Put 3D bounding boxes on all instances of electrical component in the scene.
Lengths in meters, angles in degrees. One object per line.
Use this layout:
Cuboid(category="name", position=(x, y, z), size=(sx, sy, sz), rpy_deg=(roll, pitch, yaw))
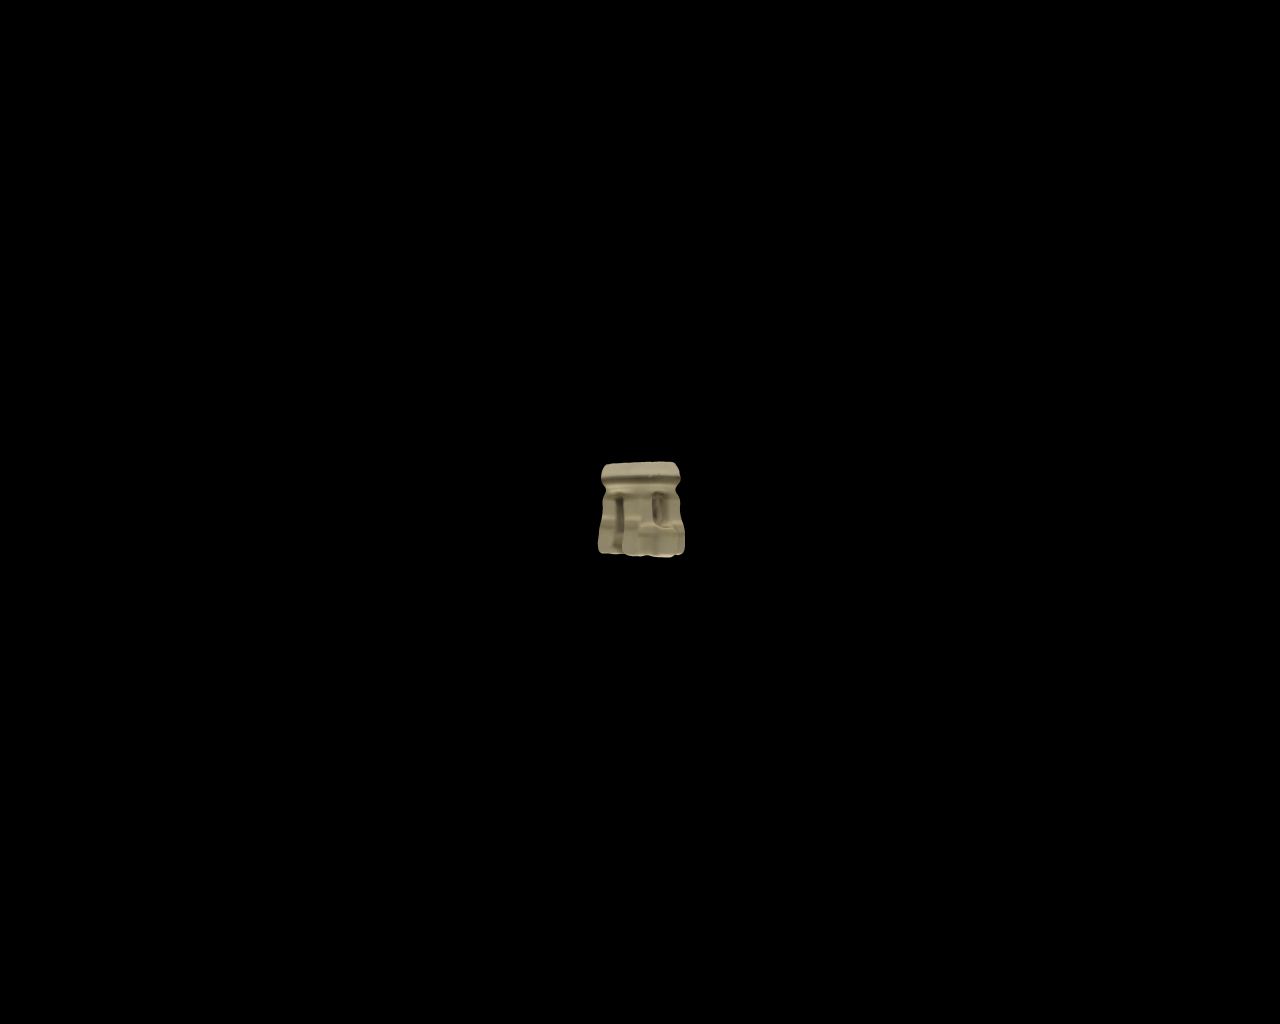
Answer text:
Cuboid(category="electrical component", position=(0.001, -0.003, 0.650), size=(0.048, 0.055, 0.066), rpy_deg=(0, 0, -39))
